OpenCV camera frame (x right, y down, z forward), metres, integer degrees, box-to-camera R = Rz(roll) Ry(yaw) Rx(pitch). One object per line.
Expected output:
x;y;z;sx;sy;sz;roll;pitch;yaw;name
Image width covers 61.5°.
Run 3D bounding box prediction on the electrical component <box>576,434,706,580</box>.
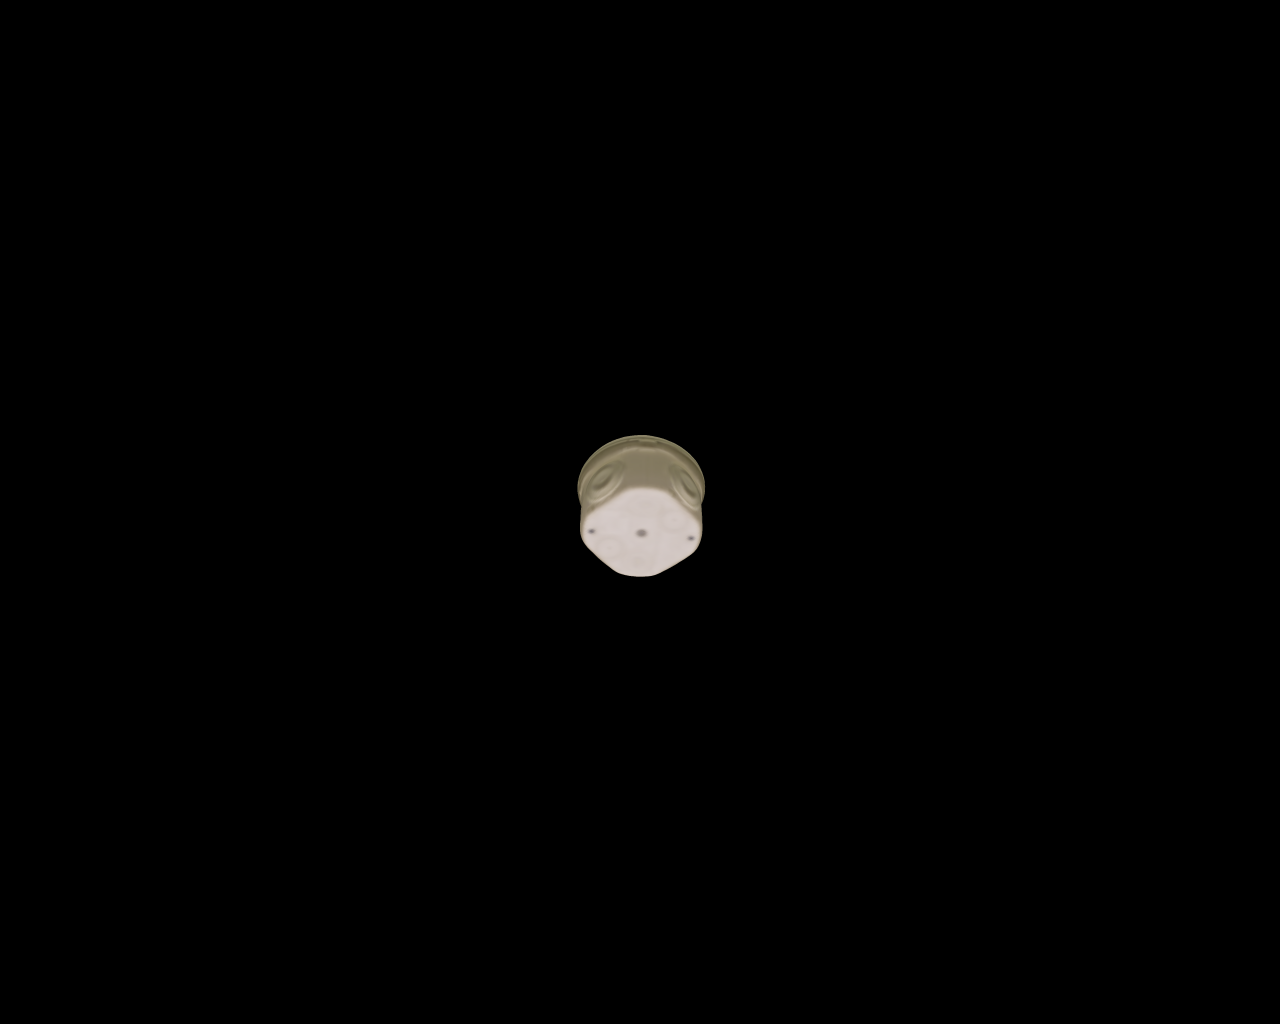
0.001;-0.003;0.650;0.080;0.080;0.051;0;39;0;electrical component
